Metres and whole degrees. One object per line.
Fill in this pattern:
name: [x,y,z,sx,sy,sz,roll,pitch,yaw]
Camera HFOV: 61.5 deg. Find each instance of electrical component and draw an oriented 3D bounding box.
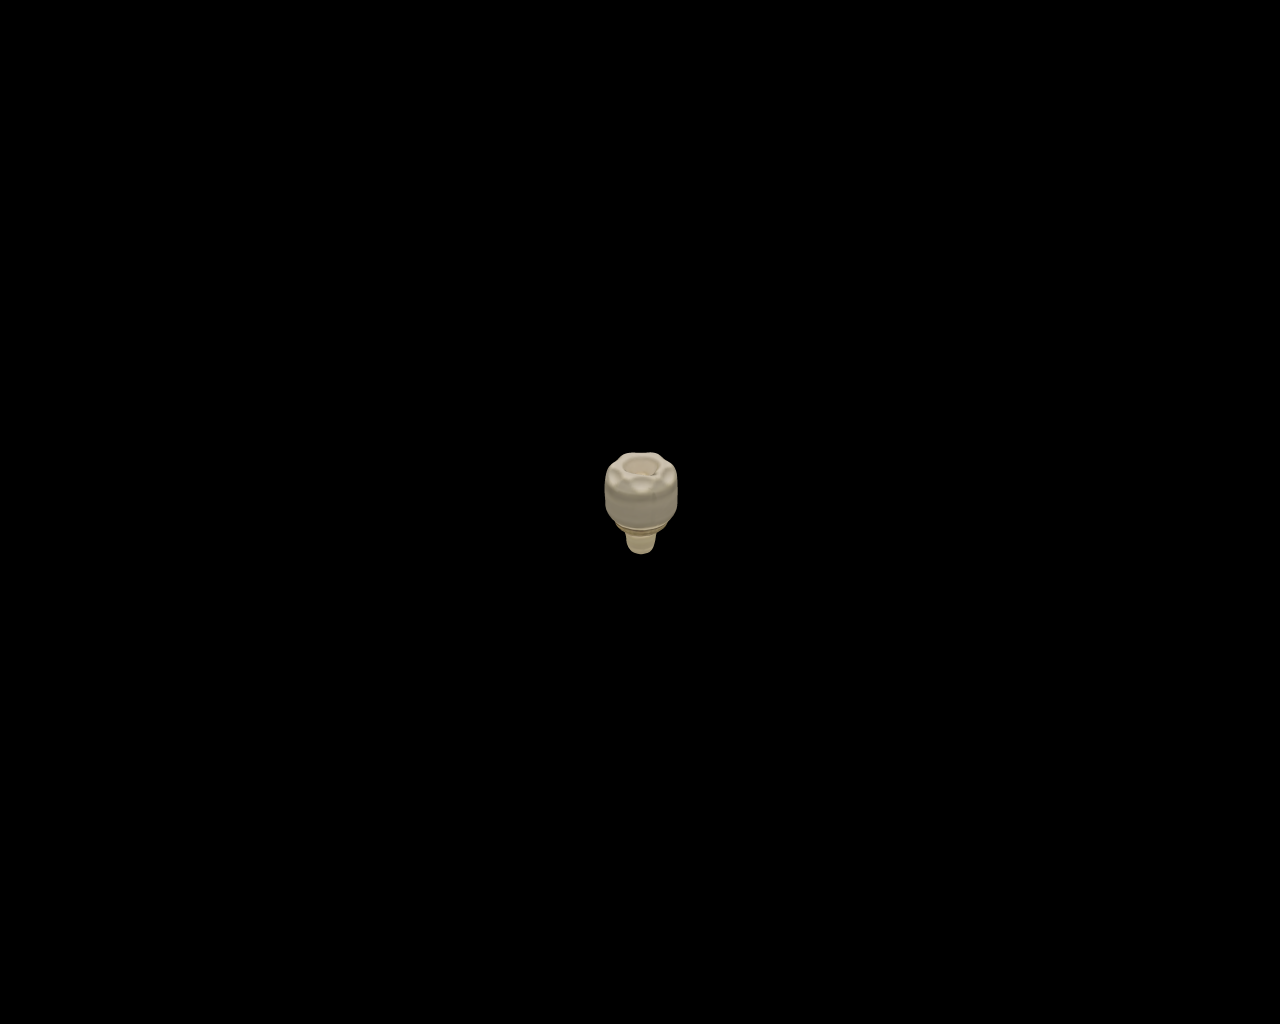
electrical component: [0.001,-0.003,0.650,0.043,0.062,0.043,0,31,0]
